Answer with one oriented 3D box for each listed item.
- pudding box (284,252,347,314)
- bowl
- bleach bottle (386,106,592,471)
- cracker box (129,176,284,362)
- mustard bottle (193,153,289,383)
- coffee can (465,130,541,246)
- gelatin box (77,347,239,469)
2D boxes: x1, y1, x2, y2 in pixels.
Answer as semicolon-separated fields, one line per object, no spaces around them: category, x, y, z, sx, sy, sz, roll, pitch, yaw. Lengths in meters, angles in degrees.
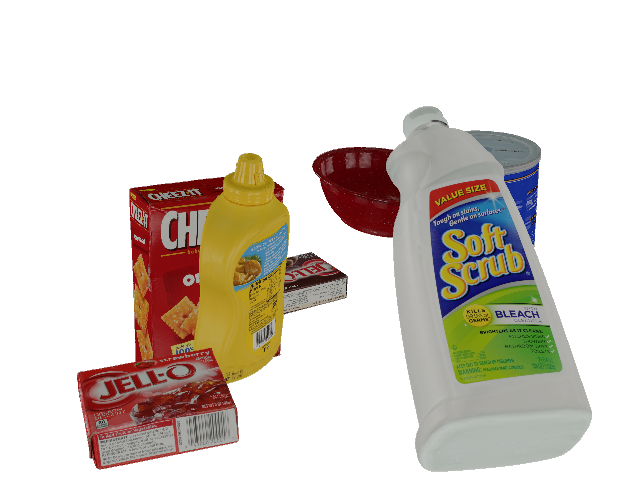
pudding box;-0.034;0.056;1.409;0.113;0.039;0.090;-15;27;-29
bowl;0.069;-0.046;1.115;0.162;0.055;0.162;6;23;-3
bleach bottle;0.085;0.015;0.672;0.102;0.251;0.068;-3;-37;-12
cracker box;-0.126;0.042;1.208;0.163;0.214;0.072;-9;23;-28
mustard bottle;-0.063;0.018;0.884;0.058;0.192;0.096;22;32;26
coffee can;0.133;-0.013;0.915;0.103;0.140;0.103;-2;23;0
gelatin box;-0.101;0.101;0.658;0.089;0.030;0.073;-9;25;-15
